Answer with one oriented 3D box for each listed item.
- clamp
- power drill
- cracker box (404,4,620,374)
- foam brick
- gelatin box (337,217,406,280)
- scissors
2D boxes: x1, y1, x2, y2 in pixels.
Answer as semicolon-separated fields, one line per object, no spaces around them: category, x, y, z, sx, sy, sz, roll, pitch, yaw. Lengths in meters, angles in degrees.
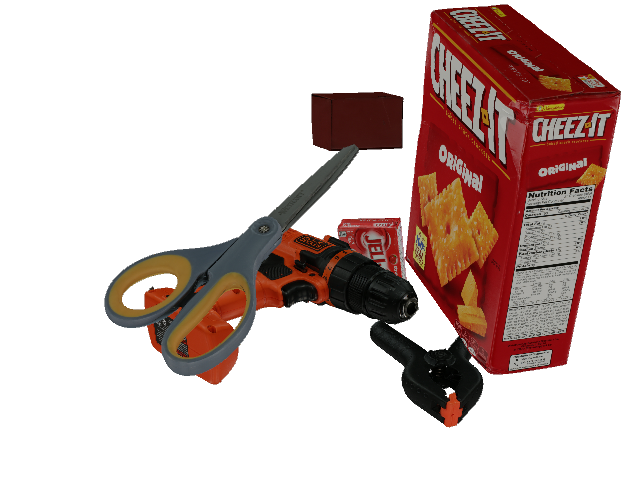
clamp;0.127;0.125;1.071;0.120;0.039;0.171;-9;29;-9
power drill;-0.037;0.053;0.894;0.187;0.057;0.185;-23;29;-36
cracker box;0.124;-0.038;0.759;0.072;0.214;0.164;-8;33;-16
foam brick;0.036;-0.116;1.040;0.078;0.051;0.053;-4;14;-20
gelatin box;0.063;0.017;1.289;0.073;0.089;0.030;0;29;15
scissors;-0.054;-0.002;0.633;0.096;0.016;0.201;12;46;17
